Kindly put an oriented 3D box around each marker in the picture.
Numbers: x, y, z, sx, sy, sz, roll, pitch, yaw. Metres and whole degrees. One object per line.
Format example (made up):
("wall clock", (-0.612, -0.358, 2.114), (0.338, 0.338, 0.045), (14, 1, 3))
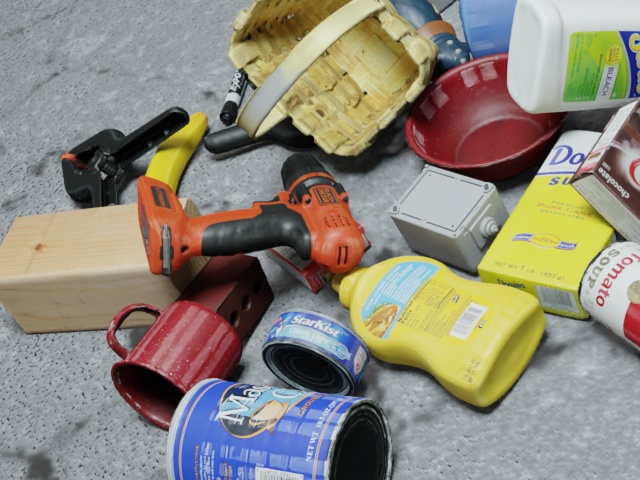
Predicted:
("marker", (-0.098, -0.180, 1.259), (0.020, 0.020, 0.121), (-8, 44, 21))

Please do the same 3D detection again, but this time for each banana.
("banana", (-0.160, -0.068, 1.165), (0.070, 0.037, 0.198), (-11, 43, 9))

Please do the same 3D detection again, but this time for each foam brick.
("foam brick", (-0.087, 0.056, 0.976), (0.051, 0.053, 0.078), (4, 42, 33))

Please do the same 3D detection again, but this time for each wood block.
("wood block", (-0.211, 0.027, 1.053), (0.206, 0.090, 0.090), (-5, 46, 24))

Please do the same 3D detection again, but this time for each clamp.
("clamp", (-0.238, -0.072, 1.185), (0.210, 0.036, 0.164), (3, 61, 51))
("clamp", (-0.036, -0.144, 1.171), (0.172, 0.039, 0.120), (2, 58, 22))

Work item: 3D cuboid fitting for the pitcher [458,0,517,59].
("pitcher", (0.269, -0.244, 1.054), (0.243, 0.149, 0.145), (-9, 58, 23))

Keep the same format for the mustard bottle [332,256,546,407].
("mustard bottle", (0.083, 0.062, 0.881), (0.192, 0.058, 0.096), (21, 66, 41))

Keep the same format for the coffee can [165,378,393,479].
("coffee can", (-0.030, 0.163, 0.803), (0.141, 0.102, 0.102), (2, 49, 30))

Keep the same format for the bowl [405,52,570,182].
("bowl", (0.165, -0.107, 1.013), (0.162, 0.055, 0.162), (-15, 42, 14))

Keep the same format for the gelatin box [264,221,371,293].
("gelatin box", (-0.007, 0.001, 1.014), (0.073, 0.030, 0.089), (-40, 42, -13))

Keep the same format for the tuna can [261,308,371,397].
("tuna can", (-0.004, 0.095, 0.873), (0.086, 0.086, 0.033), (4, 51, 32))

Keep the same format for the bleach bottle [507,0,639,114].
("bleach bottle", (0.294, -0.170, 0.936), (0.250, 0.102, 0.068), (-7, 34, -13))

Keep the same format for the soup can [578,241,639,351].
("soup can", (0.251, 0.051, 0.793), (0.068, 0.068, 0.102), (-36, 41, -10))

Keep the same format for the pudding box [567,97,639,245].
("pudding box", (0.265, -0.043, 0.854), (0.090, 0.113, 0.039), (-52, 7, -26))

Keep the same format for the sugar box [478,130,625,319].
("sugar box", (0.215, -0.018, 0.901), (0.093, 0.048, 0.176), (13, 56, 36))

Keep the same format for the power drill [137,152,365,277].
("power drill", (-0.067, -0.027, 0.956), (0.187, 0.057, 0.184), (-5, 28, -13))

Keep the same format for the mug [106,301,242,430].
("mug", (-0.129, 0.100, 0.921), (0.081, 0.117, 0.093), (-56, 5, -36))
